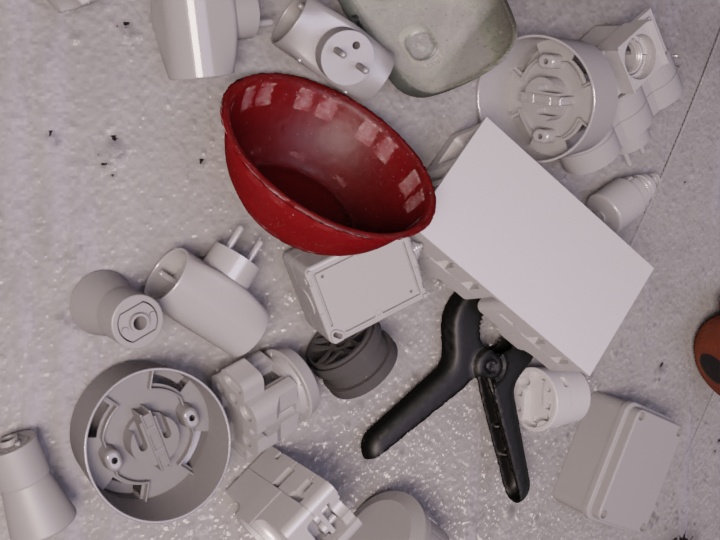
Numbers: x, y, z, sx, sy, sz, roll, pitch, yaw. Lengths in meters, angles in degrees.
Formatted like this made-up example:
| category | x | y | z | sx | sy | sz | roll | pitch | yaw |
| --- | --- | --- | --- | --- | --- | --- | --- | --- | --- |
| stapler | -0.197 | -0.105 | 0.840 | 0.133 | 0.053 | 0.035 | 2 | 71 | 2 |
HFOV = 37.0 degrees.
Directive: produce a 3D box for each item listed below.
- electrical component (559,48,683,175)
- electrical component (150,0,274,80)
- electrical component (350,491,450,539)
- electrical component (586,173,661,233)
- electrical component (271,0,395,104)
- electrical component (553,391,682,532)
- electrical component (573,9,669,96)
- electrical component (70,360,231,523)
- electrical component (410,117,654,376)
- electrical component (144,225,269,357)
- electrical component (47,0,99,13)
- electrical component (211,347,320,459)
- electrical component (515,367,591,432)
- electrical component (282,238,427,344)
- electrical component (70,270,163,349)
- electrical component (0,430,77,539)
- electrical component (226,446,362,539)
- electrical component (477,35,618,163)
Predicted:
| category | x | y | z | sx | sy | sz | roll | pitch | yaw |
| --- | --- | --- | --- | --- | --- | --- | --- | --- | --- |
| electrical component | 0.226 | -0.124 | 0.924 | 0.138 | 0.052 | 0.073 | -42 | 120 | -20 |
| electrical component | -0.092 | -0.168 | 0.703 | 0.079 | 0.044 | 0.077 | -15 | 108 | -31 |
| electrical component | 0.028 | 0.220 | 0.848 | 0.080 | 0.080 | 0.051 | -54 | 128 | -13 |
| electrical component | 0.236 | -0.063 | 0.951 | 0.078 | 0.040 | 0.040 | -33 | 116 | -25 |
| electrical component | -0.014 | -0.148 | 0.733 | 0.077 | 0.079 | 0.043 | 31 | 100 | -25 |
| electrical component | 0.240 | 0.178 | 0.996 | 0.078 | 0.057 | 0.113 | 24 | 86 | -35 |
| electrical component | 0.213 | -0.178 | 0.897 | 0.081 | 0.064 | 0.042 | -42 | 118 | -20 |
| electrical component | -0.141 | 0.111 | 0.717 | 0.099 | 0.064 | 0.099 | -8 | 104 | -33 |
| electrical component | 0.125 | -0.015 | 0.844 | 0.186 | 0.060 | 0.105 | 39 | 73 | -15 |
| electrical component | -0.095 | 0.007 | 0.739 | 0.077 | 0.044 | 0.079 | 38 | 78 | -34 |
| electrical component | -0.176 | -0.189 | 0.643 | 0.043 | 0.043 | 0.062 | -32 | 115 | -25 |
| electrical component | -0.066 | 0.090 | 0.766 | 0.057 | 0.058 | 0.078 | -28 | 139 | -31 |
| electrical component | 0.166 | 0.110 | 0.934 | 0.047 | 0.055 | 0.055 | -2 | 101 | -38 |
| electrical component | 0.000 | 0.000 | 0.784 | 0.096 | 0.061 | 0.061 | -26 | 114 | -16 |
| electrical component | -0.154 | 0.027 | 0.690 | 0.044 | 0.065 | 0.044 | -8 | 105 | -33 |
| electrical component | -0.214 | 0.136 | 0.689 | 0.044 | 0.044 | 0.065 | -25 | 109 | -28 |
| electrical component | -0.052 | 0.174 | 0.776 | 0.056 | 0.089 | 0.050 | -44 | 121 | -19 |
| electrical component | 0.149 | -0.135 | 0.845 | 0.064 | 0.099 | 0.099 | -11 | 106 | -39 |
